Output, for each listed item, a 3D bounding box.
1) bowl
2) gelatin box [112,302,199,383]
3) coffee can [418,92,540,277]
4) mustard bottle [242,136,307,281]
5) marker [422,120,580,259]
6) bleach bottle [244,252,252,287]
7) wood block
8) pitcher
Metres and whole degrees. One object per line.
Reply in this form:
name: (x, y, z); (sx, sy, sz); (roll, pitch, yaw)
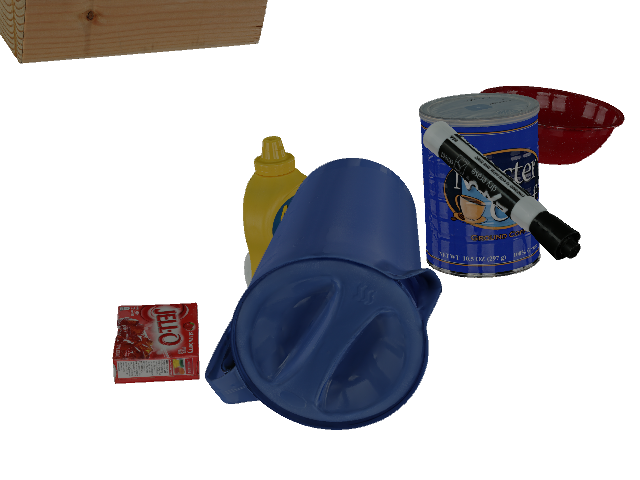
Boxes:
bowl: (0.251, -0.125, 1.189); (0.162, 0.055, 0.162); (5, 24, -2)
gelatin box: (-0.144, 0.089, 0.944); (0.073, 0.030, 0.089); (-2, 28, -6)
coffee can: (0.141, -0.051, 0.939); (0.103, 0.140, 0.103); (-4, 19, 1)
mustard bottle: (-0.040, -0.014, 1.097); (0.058, 0.191, 0.096); (9, 27, 33)
marker: (0.102, -0.029, 0.607); (0.020, 0.020, 0.121); (0, 36, -44)
bleach bottle: (0.015, -0.007, 1.330); (0.103, 0.068, 0.250); (16, 36, 26)
wood block: (-0.150, -0.208, 0.851); (0.205, 0.091, 0.090); (-11, 44, -32)
pitcher: (0.008, 0.029, 0.815); (0.149, 0.145, 0.242); (12, 24, 1)
